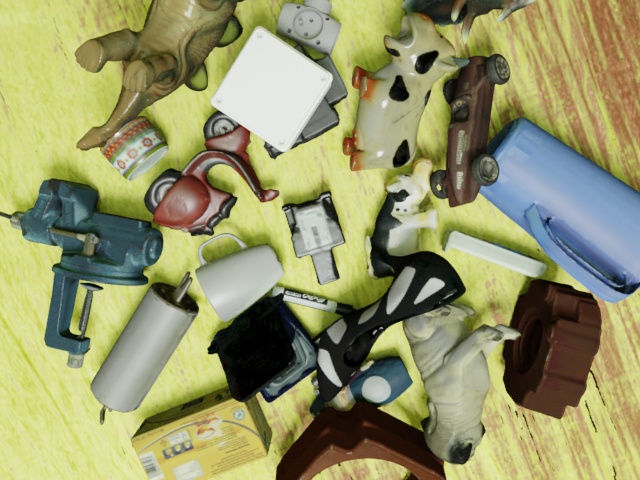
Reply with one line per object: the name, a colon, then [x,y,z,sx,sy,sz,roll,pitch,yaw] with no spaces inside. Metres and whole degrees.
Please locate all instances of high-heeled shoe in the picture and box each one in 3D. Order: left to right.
high-heeled shoe: [0.086,0.123,0.675,0.145,0.086,0.248,29,106,41]

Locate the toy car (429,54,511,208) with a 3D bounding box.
toy car: [0.183,-0.139,0.669,0.053,0.089,0.202,22,72,-29]

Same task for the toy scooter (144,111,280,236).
toy scooter: [-0.136,-0.070,0.719,0.135,0.075,0.184,41,91,-4]

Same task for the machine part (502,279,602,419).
machine part: [0.288,0.134,0.689,0.056,0.179,0.179,14,96,3]

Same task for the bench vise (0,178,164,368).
bench vise: [-0.326,0.045,0.712,0.224,0.129,0.240,11,91,0]

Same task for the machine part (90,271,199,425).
machine part: [-0.242,0.147,0.742,0.079,0.079,0.243,32,97,-3]

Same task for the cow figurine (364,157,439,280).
cow figurine: [0.109,-0.028,0.725,0.098,0.068,0.167,2,95,7]

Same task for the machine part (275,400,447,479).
machine part: [0.054,0.330,0.729,0.201,0.087,0.201,31,110,-14]

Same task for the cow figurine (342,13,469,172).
cow figurine: [0.104,-0.182,0.677,0.127,0.086,0.194,0,121,-15]

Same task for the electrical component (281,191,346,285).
electrical component: [-0.002,-0.002,0.736,0.075,0.048,0.119,-20,96,3]

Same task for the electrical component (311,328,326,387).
electrical component: [0.013,0.164,0.767,0.094,0.021,0.063,-41,94,4]

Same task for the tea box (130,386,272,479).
tea box: [-0.164,0.277,0.758,0.170,0.068,0.098,-20,96,2]

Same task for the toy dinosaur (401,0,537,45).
toy dinosaur: [0.108,-0.415,0.662,0.405,0.131,0.192,44,95,2]

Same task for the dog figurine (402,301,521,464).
dog figurine: [0.153,0.177,0.715,0.121,0.173,0.190,15,100,-43]

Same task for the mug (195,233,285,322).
mug: [-0.109,0.040,0.733,0.107,0.081,0.109,-27,88,-7]

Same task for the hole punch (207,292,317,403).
hole punch: [-0.070,0.153,0.738,0.142,0.092,0.116,-40,55,16]

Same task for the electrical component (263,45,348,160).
electrical component: [-0.034,-0.186,0.713,0.134,0.058,0.114,-29,97,4]

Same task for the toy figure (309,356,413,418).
toy figure: [0.053,0.214,0.757,0.154,0.057,0.064,-28,61,5]

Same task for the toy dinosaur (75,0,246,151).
toy dinosaur: [-0.143,-0.294,0.631,0.105,0.198,0.471,36,95,-2]
